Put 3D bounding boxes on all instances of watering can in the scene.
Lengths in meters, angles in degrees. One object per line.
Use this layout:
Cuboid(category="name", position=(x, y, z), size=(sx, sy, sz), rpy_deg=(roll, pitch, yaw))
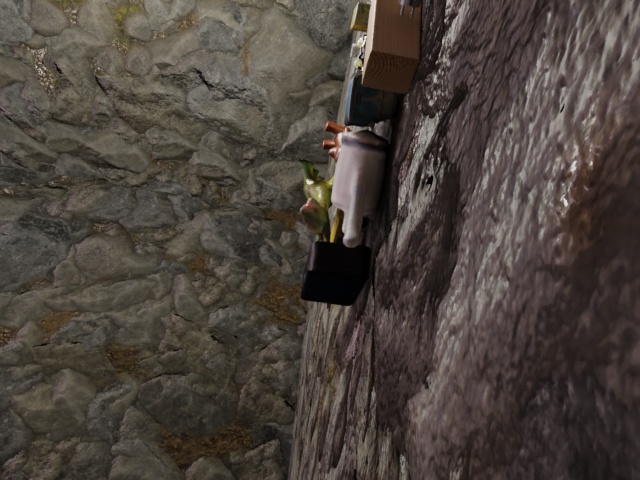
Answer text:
Cuboid(category="watering can", position=(0.079, -0.112, 1.046), size=(0.351, 0.104, 0.222), rpy_deg=(-83, 2, -78))

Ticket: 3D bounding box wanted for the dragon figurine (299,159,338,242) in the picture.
Cuboid(category="dragon figurine", position=(0.004, -0.064, 1.274), size=(0.407, 0.122, 0.244), rpy_deg=(46, -131, -80))
